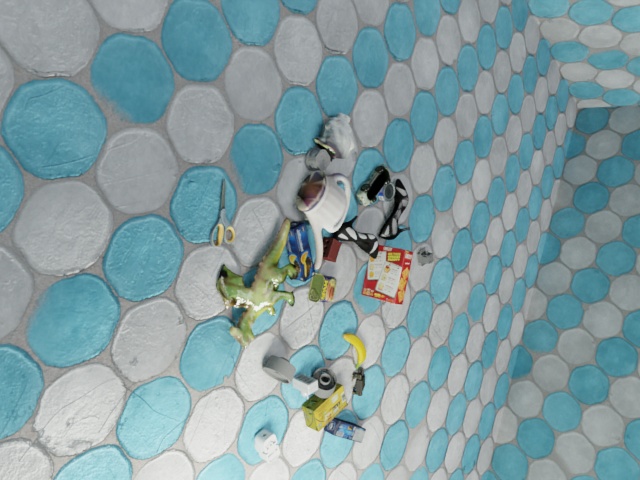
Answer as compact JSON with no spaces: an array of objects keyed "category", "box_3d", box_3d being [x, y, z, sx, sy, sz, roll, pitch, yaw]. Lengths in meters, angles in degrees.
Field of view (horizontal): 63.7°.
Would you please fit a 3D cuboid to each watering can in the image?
[{"category":"watering can","box_3d":[0.005,-0.090,1.780,0.221,0.104,0.352,37,68,-43]}]

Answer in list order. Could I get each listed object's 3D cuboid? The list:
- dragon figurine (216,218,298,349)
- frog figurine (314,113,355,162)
[{"category":"dragon figurine","box_3d":[-0.203,0.125,1.601,0.242,0.122,0.412,6,83,-39]},{"category":"frog figurine","box_3d":[0.071,-0.367,1.805,0.136,0.123,0.161,42,77,-22]}]
